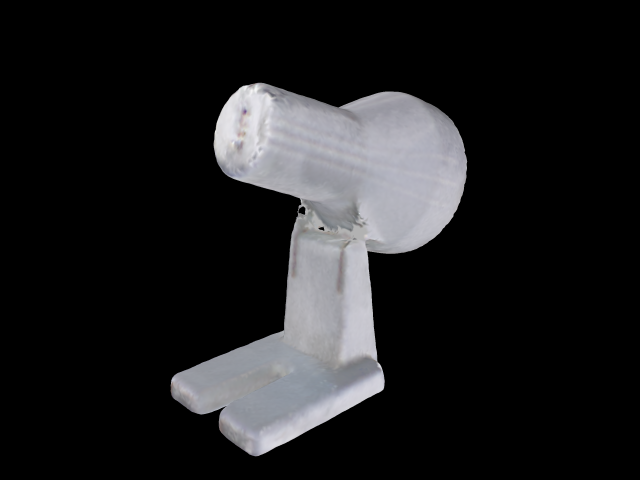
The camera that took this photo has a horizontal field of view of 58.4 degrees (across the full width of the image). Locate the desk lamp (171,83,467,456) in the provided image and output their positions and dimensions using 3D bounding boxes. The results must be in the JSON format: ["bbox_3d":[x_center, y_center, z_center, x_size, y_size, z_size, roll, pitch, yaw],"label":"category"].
[{"bbox_3d":[0.004,0.001,0.400,0.117,0.214,0.204,14,20,42],"label":"desk lamp"}]
